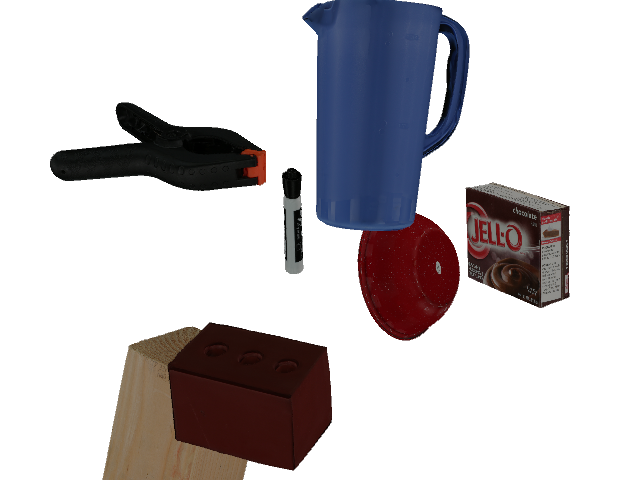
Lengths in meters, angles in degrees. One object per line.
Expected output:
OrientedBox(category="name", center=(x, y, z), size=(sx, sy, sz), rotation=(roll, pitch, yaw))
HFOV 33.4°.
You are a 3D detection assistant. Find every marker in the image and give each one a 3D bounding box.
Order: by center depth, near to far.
OrientedBox(category="marker", center=(-0.027, -0.019, 1.049), size=(0.020, 0.121, 0.020), rotation=(0, 38, 0))

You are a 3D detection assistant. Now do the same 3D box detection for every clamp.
OrientedBox(category="clamp", center=(-0.130, -0.068, 0.869), size=(0.172, 0.039, 0.120), rotation=(14, 40, 26))

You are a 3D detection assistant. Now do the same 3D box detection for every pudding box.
OrientedBox(category="pudding box", center=(0.178, 0.002, 0.973), size=(0.039, 0.090, 0.114), rotation=(-14, 19, -27))

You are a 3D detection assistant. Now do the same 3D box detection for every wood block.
OrientedBox(category="wood block", center=(-0.124, 0.191, 0.918), size=(0.090, 0.206, 0.090), rotation=(22, 18, 27))

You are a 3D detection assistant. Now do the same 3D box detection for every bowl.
OrientedBox(category="bowl", center=(0.114, 0.034, 1.240), size=(0.055, 0.162, 0.161), rotation=(-9, -6, 40))

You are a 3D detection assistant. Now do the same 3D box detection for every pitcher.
OrientedBox(category="pitcher", center=(0.066, -0.136, 1.147), size=(0.149, 0.243, 0.144), rotation=(7, 9, 24))

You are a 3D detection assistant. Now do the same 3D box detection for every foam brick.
OrientedBox(category="foam brick", center=(-0.039, 0.087, 0.601), size=(0.078, 0.051, 0.052), rotation=(10, 27, 21))
